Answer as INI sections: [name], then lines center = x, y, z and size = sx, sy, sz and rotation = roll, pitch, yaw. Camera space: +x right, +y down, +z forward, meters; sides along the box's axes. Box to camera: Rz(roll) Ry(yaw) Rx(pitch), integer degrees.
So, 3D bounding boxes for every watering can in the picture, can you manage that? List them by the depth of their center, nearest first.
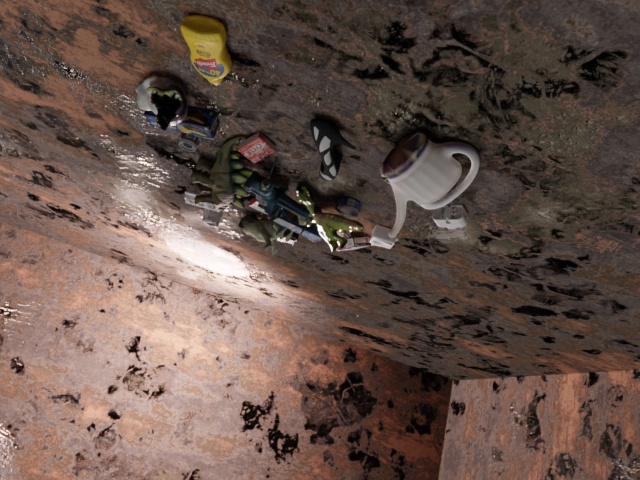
[watering can]
center = 0.248, -0.145, 1.353
size = 0.222, 0.106, 0.342
rotation = 34, -57, -23

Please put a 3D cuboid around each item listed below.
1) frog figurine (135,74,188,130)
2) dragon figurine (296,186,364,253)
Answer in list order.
[frog figurine]
center = -0.430, -0.382, 1.397
size = 0.123, 0.135, 0.162
rotation = -39, 37, -6
[dragon figurine]
center = 0.005, -0.086, 1.699
size = 0.242, 0.123, 0.406
rotation = 42, -17, -4
